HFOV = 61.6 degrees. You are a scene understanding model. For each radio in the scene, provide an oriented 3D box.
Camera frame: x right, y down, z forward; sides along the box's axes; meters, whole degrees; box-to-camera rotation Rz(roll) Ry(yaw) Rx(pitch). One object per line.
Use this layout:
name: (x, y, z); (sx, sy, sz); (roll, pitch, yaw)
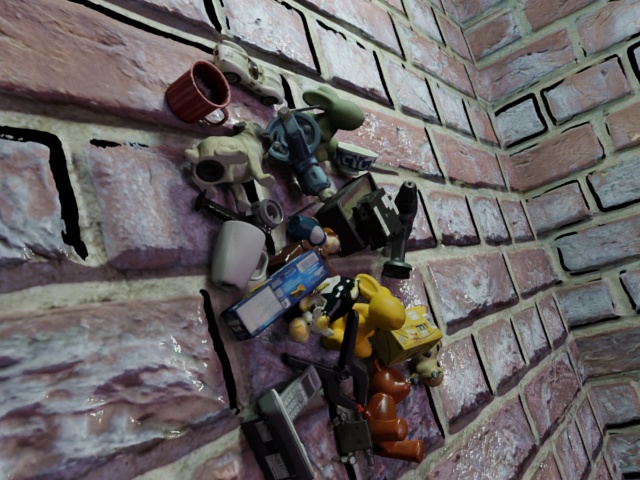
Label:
radio: (0.086, -0.064, 1.298); (0.131, 0.073, 0.229); (60, 35, -11)

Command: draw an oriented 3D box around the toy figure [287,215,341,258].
toy figure: (-0.004, -0.002, 1.154); (0.154, 0.064, 0.058); (28, 19, -40)

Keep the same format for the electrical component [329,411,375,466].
electrical component: (0.059, 0.377, 1.019); (0.045, 0.078, 0.102); (43, 40, -70)

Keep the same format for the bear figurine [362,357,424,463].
bear figurine: (0.153, 0.344, 1.115); (0.120, 0.132, 0.196); (57, 40, -28)

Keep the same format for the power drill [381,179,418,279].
power drill: (0.204, -0.016, 1.362); (0.231, 0.086, 0.207); (87, 7, -66)

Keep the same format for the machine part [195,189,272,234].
machine part: (-0.159, -0.041, 0.954); (0.138, 0.084, 0.039); (30, 76, -31)

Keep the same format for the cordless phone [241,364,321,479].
cordless phone: (-0.035, 0.306, 0.914); (0.184, 0.089, 0.146); (-30, 96, -60)

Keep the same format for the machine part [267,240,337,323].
machine part: (-0.027, 0.089, 1.070); (0.179, 0.056, 0.179); (29, 51, -43)

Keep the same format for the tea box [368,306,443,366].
tea box: (0.191, 0.214, 1.215); (0.169, 0.068, 0.098); (-2, 48, -46)

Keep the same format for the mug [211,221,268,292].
mug: (-0.140, 0.038, 0.930); (0.109, 0.081, 0.107); (43, 52, -42)

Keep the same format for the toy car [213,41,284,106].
toy car: (-0.146, -0.355, 1.156); (0.201, 0.056, 0.073); (19, 57, -48)

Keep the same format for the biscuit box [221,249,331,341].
biscuit box: (-0.073, 0.093, 0.939); (0.203, 0.063, 0.059); (-36, 97, -35)

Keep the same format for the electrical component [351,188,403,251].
electrical component: (0.136, -0.053, 1.245); (0.114, 0.058, 0.134); (64, 32, -10)

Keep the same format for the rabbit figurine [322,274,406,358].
rabbit figurine: (0.105, 0.158, 1.111); (0.121, 0.173, 0.162); (38, 47, -31)

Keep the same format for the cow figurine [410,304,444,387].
cow figurine: (0.257, 0.272, 1.336); (0.127, 0.085, 0.194); (-25, 95, -62)

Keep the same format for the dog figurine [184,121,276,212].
dog figurine: (-0.170, -0.170, 1.001); (0.172, 0.121, 0.191); (39, 29, -40)

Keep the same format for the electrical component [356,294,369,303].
electrical component: (0.089, 0.149, 1.227); (0.063, 0.021, 0.094); (32, 48, -41)

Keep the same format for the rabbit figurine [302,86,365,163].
rabbit figurine: (0.022, -0.277, 1.244); (0.121, 0.170, 0.159); (-38, 104, -56)

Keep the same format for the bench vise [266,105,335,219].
bench vise: (-0.045, -0.185, 1.106); (0.240, 0.129, 0.223); (72, -1, -72)

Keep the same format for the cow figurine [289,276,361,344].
cow figurine: (0.015, 0.127, 0.977); (0.068, 0.098, 0.167); (64, 36, -19)
